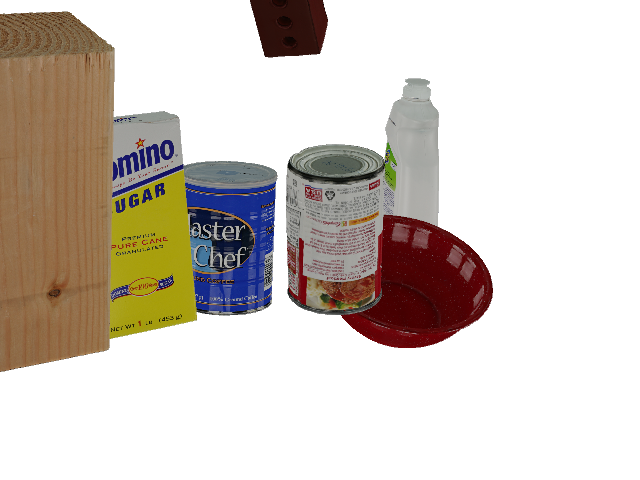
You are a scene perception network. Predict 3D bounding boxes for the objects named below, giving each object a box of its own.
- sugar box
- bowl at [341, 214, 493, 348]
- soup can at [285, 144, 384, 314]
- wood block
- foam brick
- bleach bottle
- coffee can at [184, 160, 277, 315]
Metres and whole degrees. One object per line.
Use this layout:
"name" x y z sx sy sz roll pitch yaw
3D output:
"sugar box" -0.157 -0.013 0.879 0.093 0.176 0.048 -12 19 -25
"bowl" 0.072 0.046 0.970 0.162 0.055 0.162 7 39 -6
"soup can" 0.010 -0.009 0.745 0.068 0.102 0.068 0 25 0
"wood block" -0.188 -0.031 0.675 0.090 0.206 0.090 -9 30 -30
"foam brick" -0.028 -0.205 0.930 0.053 0.051 0.078 -2 -41 13
"bleach bottle" 0.103 -0.058 1.222 0.068 0.251 0.103 -3 23 -15
"coffee can" -0.099 -0.005 1.116 0.103 0.140 0.103 3 16 -1
